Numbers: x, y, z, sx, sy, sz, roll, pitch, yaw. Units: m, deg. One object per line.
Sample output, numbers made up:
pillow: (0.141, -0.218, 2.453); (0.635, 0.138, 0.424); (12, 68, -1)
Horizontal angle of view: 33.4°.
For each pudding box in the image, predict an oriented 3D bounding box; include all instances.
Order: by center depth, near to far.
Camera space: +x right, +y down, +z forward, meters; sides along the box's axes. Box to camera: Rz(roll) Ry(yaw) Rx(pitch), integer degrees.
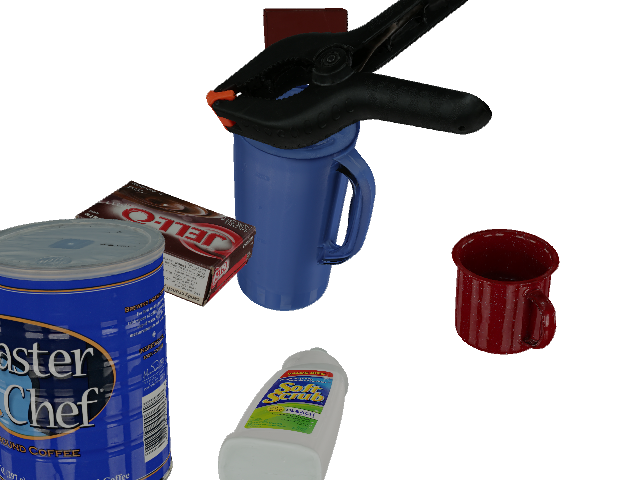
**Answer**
pudding box: (-0.116, 0.000, 0.801); (0.113, 0.039, 0.090); (18, 23, 11)

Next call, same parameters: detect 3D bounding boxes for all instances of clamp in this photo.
clamp: (0.018, -0.087, 0.611); (0.171, 0.120, 0.039); (-21, -46, 14)

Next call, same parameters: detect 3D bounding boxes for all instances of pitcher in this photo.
pitcher: (-0.027, -0.035, 1.168); (0.145, 0.243, 0.149); (0, 42, -6)

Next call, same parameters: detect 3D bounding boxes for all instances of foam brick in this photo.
foam brick: (-0.014, -0.192, 1.004); (0.078, 0.051, 0.053); (-1, 15, -4)

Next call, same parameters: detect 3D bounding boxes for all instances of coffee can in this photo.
coffee can: (-0.137, 0.067, 0.606); (0.103, 0.140, 0.103); (0, 15, 0)

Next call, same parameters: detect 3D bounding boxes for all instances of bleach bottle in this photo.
bleach bottle: (-0.029, 0.174, 1.099); (0.102, 0.068, 0.250); (5, 19, 6)

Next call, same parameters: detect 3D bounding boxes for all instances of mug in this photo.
mug: (0.168, 0.053, 0.944); (0.093, 0.081, 0.117); (-17, 34, -24)
